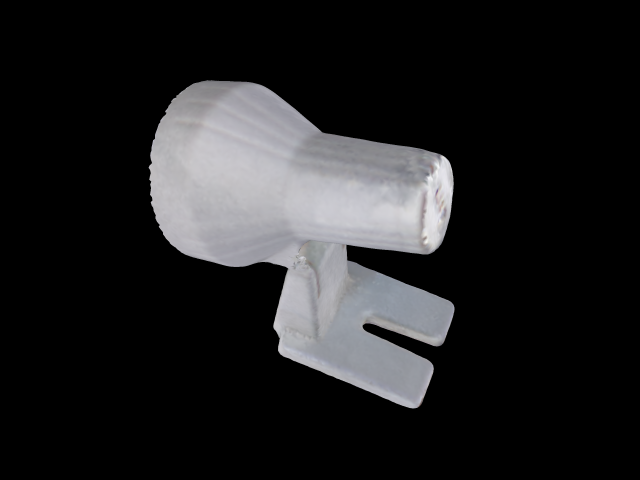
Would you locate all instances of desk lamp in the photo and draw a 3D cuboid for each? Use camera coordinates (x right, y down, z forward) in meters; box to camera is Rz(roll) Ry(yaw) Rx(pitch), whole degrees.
[{"bbox_3d":[0.004,0.001,0.400,0.203,0.214,0.118,20,59,13],"label":"desk lamp"}]
